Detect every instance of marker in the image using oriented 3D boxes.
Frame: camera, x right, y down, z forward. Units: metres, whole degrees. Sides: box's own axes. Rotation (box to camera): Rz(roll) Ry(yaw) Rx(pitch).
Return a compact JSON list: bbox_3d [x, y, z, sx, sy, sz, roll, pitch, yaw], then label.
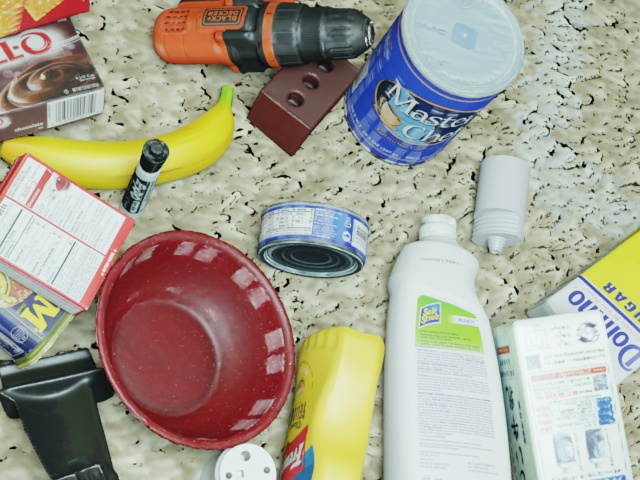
[{"bbox_3d":[-0.129,-0.044,0.781,0.020,0.121,0.020,6,69,-17],"label":"marker"}]

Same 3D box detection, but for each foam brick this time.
[{"bbox_3d":[-0.015,-0.120,0.886,0.053,0.051,0.078,39,64,-2],"label":"foam brick"}]

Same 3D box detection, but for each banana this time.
[{"bbox_3d":[-0.145,-0.070,0.837,0.197,0.037,0.070,-17,53,-26],"label":"banana"}]

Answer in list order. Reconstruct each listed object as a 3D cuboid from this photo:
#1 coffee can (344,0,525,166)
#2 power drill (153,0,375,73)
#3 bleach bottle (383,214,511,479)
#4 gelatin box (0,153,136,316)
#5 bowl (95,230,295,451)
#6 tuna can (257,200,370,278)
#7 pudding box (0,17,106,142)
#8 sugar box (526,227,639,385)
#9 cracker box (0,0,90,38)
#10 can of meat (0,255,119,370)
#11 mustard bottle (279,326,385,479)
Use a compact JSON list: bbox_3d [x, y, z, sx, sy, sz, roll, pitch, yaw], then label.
[{"bbox_3d":[0.090,-0.134,0.876,0.102,0.140,0.103,6,69,-17],"label":"coffee can"},{"bbox_3d":[-0.033,-0.222,0.876,0.185,0.057,0.187,3,61,17],"label":"power drill"},{"bbox_3d":[0.101,0.100,0.840,0.102,0.068,0.251,9,66,-16],"label":"bleach bottle"},{"bbox_3d":[-0.179,-0.003,0.707,0.089,0.030,0.073,34,63,-20],"label":"gelatin box"},{"bbox_3d":[-0.098,0.077,0.770,0.161,0.055,0.162,17,59,-31],"label":"bowl"},{"bbox_3d":[-0.005,0.001,0.826,0.086,0.086,0.033,12,69,-14],"label":"tuna can"},{"bbox_3d":[-0.231,-0.124,0.812,0.113,0.039,0.090,-17,63,-25],"label":"pudding box"},{"bbox_3d":[0.273,0.050,0.924,0.176,0.048,0.093,-33,84,-27],"label":"sugar box"},{"bbox_3d":[-0.302,-0.218,0.794,0.213,0.072,0.164,-23,64,-25],"label":"cracker box"},{"bbox_3d":[-0.204,0.023,0.737,0.084,0.058,0.102,43,59,-16],"label":"can of meat"},{"bbox_3d":[0.000,0.164,0.763,0.058,0.096,0.191,17,67,-15],"label":"mustard bottle"}]
